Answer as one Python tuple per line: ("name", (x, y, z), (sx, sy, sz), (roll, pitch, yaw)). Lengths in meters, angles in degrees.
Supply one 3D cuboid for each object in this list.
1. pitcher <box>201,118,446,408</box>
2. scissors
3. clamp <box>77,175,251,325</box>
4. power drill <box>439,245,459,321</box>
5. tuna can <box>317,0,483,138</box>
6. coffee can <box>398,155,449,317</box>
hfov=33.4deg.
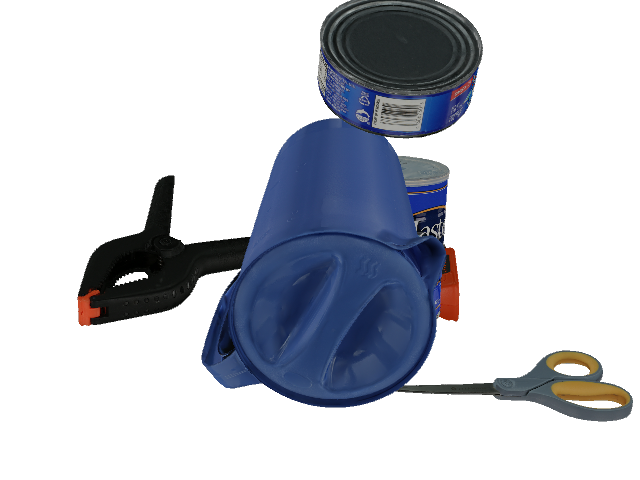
("pitcher", (0.002, 0.006, 0.782), (0.149, 0.145, 0.242), (8, 27, -2))
("scissors", (0.165, 0.117, 0.918), (0.202, 0.016, 0.096), (9, 28, 3))
("clamp", (-0.140, 0.009, 0.932), (0.165, 0.036, 0.209), (29, 40, 31))
("power drill", (0.066, 0.057, 1.240), (0.187, 0.057, 0.184), (1, 28, 5))
("tuna can", (0.041, -0.094, 0.569), (0.086, 0.086, 0.034), (0, -43, -5))
("coffee can", (0.065, -0.001, 0.997), (0.103, 0.140, 0.103), (1, 16, -1))
